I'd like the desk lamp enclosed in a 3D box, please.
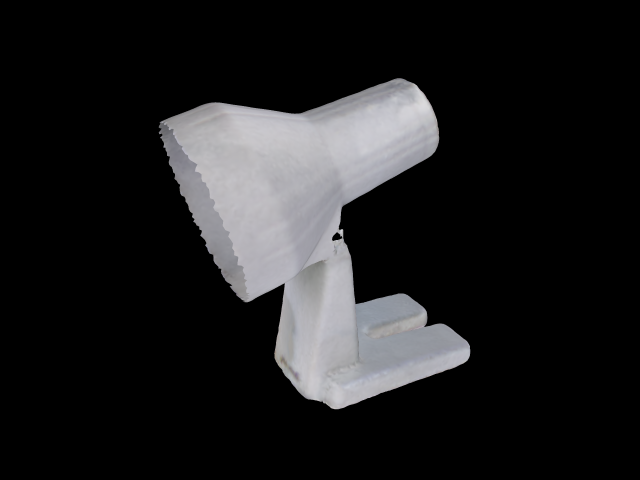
[{"bbox_3d":[0.004,0.001,0.400,0.204,0.214,0.117,-12,27,-24],"label":"desk lamp"}]
